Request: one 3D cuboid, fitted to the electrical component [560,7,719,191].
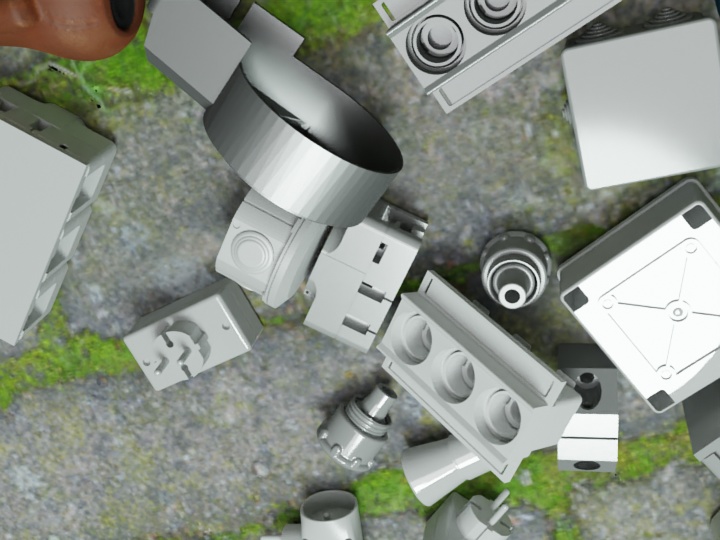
[{"bbox_3d":[0.172,-0.103,0.649,0.100,0.048,0.099,-10,109,14],"label":"electrical component"}]

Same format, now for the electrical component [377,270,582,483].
[{"bbox_3d":[0.078,0.066,0.697,0.121,0.063,0.078,42,119,35],"label":"electrical component"}]

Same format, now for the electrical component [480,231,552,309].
[{"bbox_3d":[0.100,0.005,0.698,0.048,0.062,0.048,4,112,9],"label":"electrical component"}]

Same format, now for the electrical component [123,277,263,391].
[{"bbox_3d":[-0.122,0.052,0.750,0.083,0.075,0.047,-24,105,18],"label":"electrical component"}]

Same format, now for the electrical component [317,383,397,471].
[{"bbox_3d":[0.002,0.109,0.769,0.048,0.048,0.062,34,107,-4],"label":"electrical component"}]

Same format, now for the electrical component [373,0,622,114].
[{"bbox_3d":[0.081,-0.161,0.635,0.121,0.063,0.078,-31,103,20],"label":"electrical component"}]

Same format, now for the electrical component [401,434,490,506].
[{"bbox_3d":[0.068,0.135,0.769,0.065,0.044,0.044,-28,104,14],"label":"electrical component"}]

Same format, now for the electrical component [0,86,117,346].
[{"bbox_3d":[-0.241,-0.039,0.744,0.089,0.061,0.150,28,114,-1],"label":"electrical component"}]

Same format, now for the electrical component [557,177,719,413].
[{"bbox_3d":[0.201,0.017,0.688,0.109,0.056,0.108,-37,101,21],"label":"electrical component"}]

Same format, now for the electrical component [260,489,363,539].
[{"bbox_3d":[-0.036,0.211,0.815,0.079,0.044,0.077,-3,111,12],"label":"electrical component"}]

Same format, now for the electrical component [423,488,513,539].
[{"bbox_3d":[0.084,0.188,0.772,0.047,0.065,0.076,34,113,-4],"label":"electrical component"}]

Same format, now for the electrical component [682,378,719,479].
[{"bbox_3d":[0.285,0.073,0.676,0.062,0.089,0.150,45,112,-9],"label":"electrical component"}]

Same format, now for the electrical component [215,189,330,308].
[{"bbox_3d":[-0.055,-0.020,0.709,0.051,0.080,0.080,28,114,4],"label":"electrical component"}]

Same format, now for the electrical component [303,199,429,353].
[{"bbox_3d":[0.000,0.000,0.721,0.056,0.050,0.089,25,114,0],"label":"electrical component"}]
